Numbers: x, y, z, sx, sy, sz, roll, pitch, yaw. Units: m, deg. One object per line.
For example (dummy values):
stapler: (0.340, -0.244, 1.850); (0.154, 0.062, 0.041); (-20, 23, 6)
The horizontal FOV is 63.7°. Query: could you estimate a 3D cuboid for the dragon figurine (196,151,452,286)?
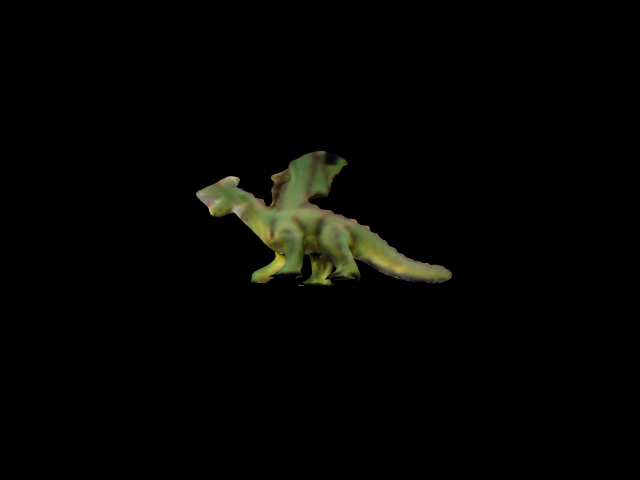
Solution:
dragon figurine: (0.003, -0.043, 0.850); (0.410, 0.246, 0.120); (1, -19, -2)
